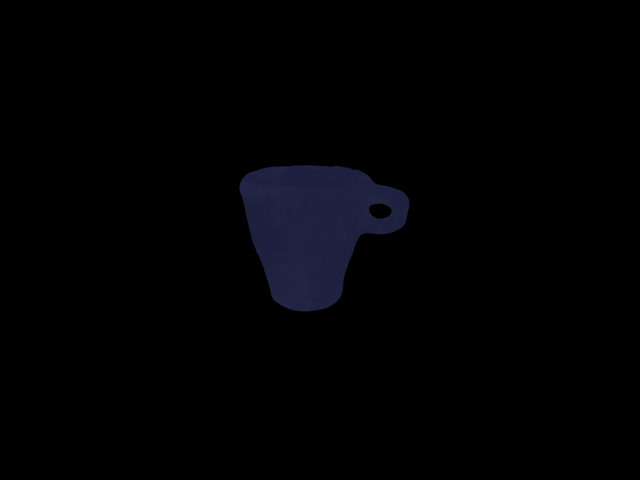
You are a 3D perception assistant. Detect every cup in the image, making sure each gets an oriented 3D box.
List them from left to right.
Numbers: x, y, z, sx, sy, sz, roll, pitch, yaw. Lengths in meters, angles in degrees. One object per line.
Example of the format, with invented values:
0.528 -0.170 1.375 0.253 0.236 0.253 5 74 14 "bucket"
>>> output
0.004 0.001 0.400 0.117 0.095 0.092 7 19 21 "cup"
